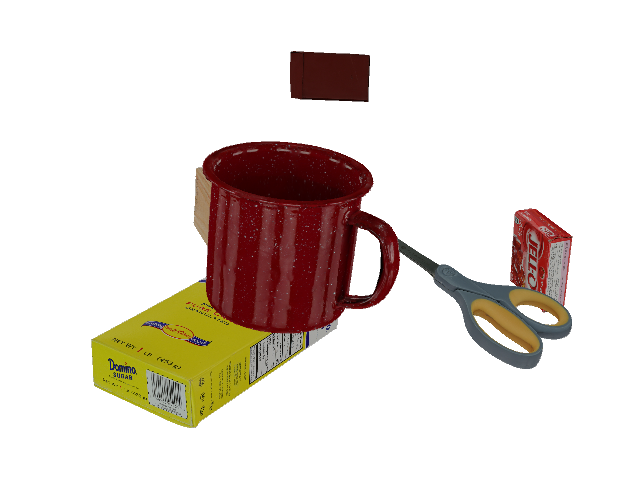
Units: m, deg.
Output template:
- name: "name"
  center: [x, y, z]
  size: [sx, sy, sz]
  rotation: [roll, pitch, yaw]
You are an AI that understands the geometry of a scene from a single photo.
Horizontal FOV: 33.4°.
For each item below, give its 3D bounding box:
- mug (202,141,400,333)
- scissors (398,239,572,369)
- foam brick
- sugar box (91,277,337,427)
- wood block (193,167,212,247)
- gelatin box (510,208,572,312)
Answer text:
- name: "mug"
  center: [-0.010, 0.002, 0.588]
  size: [0.117, 0.081, 0.093]
  rotation: [17, 26, 22]
- name: "scissors"
  center: [0.121, 0.031, 0.856]
  size: [0.096, 0.016, 0.202]
  rotation: [-10, 39, -28]
- name: "foam brick"
  center: [0.010, -0.179, 1.165]
  size: [0.078, 0.051, 0.053]
  rotation: [0, 11, -16]
- name: "sugar box"
  center: [-0.072, 0.067, 0.782]
  size: [0.093, 0.048, 0.175]
  rotation: [18, 31, 29]
- name: "wood block"
  center: [-0.088, -0.016, 1.348]
  size: [0.090, 0.090, 0.206]
  rotation: [-5, 28, -22]
- name: "gelatin box"
  center: [0.234, 0.020, 1.143]
  size: [0.030, 0.089, 0.073]
  rotation: [-11, 29, -17]
